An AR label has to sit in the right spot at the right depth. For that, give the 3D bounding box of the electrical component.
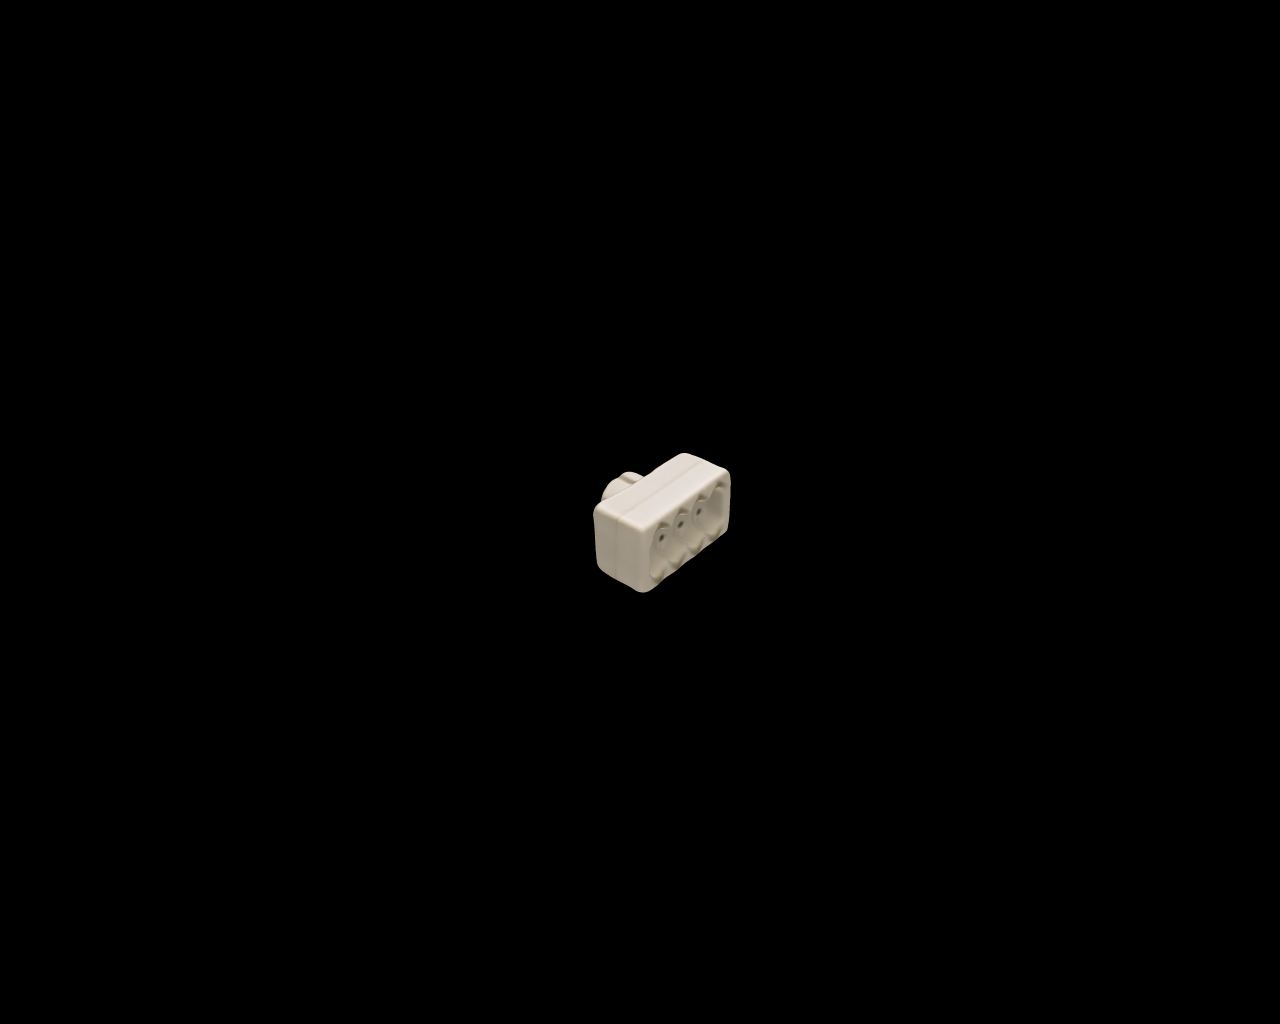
[{"bbox_3d":[0.001,-0.003,0.650,0.076,0.047,0.083,27,44,33],"label":"electrical component"}]
